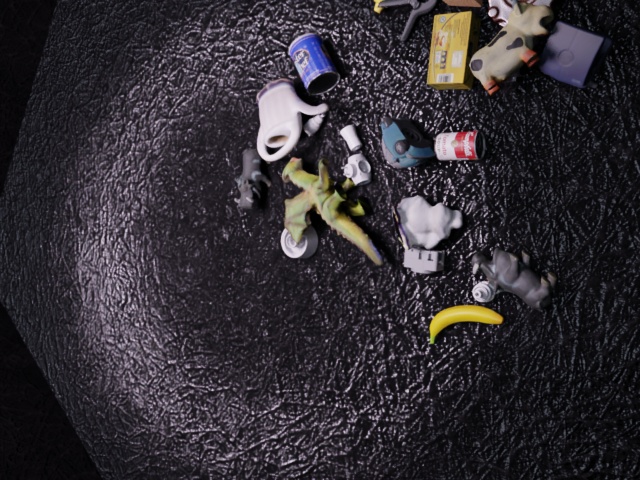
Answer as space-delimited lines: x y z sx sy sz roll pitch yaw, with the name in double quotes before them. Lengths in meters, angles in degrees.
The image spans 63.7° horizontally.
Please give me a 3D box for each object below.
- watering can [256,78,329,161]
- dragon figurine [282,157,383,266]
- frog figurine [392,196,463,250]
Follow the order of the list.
"watering can" -0.092 -0.371 1.498 0.343 0.104 0.228 -31 63 47
"dragon figurine" 0.004 -0.073 1.443 0.239 0.122 0.416 -33 69 32
"frog figurine" 0.267 -0.049 1.280 0.159 0.120 0.140 -16 68 -1
